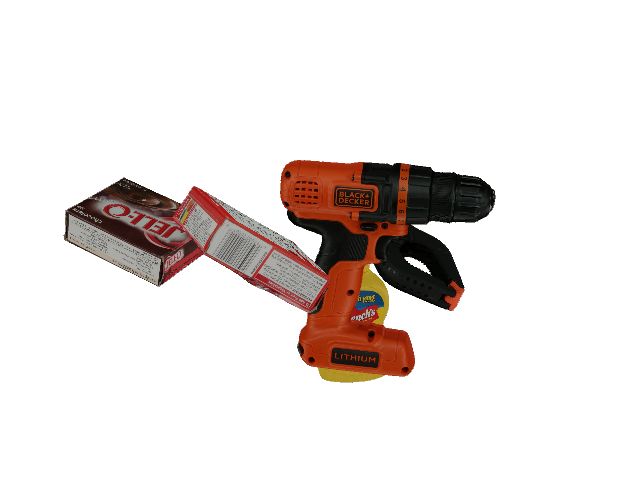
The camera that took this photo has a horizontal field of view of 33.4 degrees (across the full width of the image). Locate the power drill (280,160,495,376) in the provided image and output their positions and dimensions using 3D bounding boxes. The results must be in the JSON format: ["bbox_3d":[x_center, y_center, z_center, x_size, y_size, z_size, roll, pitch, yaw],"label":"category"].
[{"bbox_3d":[0.053,0.023,0.938,0.184,0.188,0.057,6,17,7],"label":"power drill"}]

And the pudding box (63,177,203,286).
[{"bbox_3d":[-0.169,-0.010,1.000,0.114,0.039,0.089,22,31,19],"label":"pudding box"}]

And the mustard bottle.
[{"bbox_3d":[0.045,0.096,1.447,0.096,0.192,0.058,-2,20,-6],"label":"mustard bottle"}]

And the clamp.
[{"bbox_3d":[0.073,0.004,1.195,0.164,0.036,0.210,-16,51,-35],"label":"clamp"}]

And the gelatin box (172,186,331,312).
[{"bbox_3d":[-0.044,0.006,0.688,0.089,0.030,0.073,31,4,-29],"label":"gelatin box"}]
